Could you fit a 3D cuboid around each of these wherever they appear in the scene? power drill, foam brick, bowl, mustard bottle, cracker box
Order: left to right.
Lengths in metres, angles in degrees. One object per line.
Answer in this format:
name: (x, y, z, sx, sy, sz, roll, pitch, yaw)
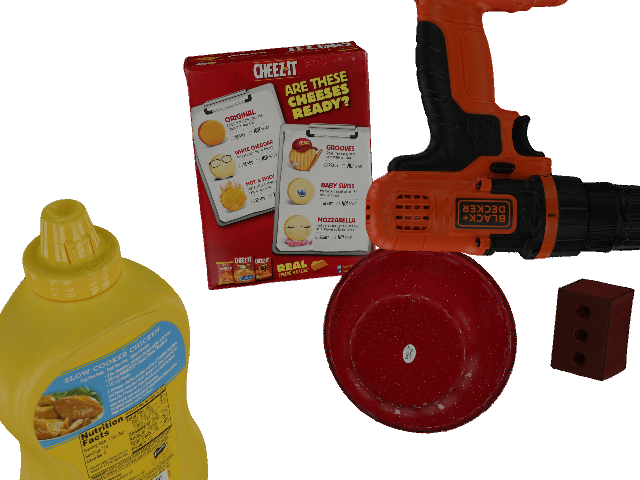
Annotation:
mustard bottle: (-0.104, 0.065, 0.494, 0.096, 0.192, 0.058, -27, 43, -31)
cracker box: (-0.036, -0.070, 1.000, 0.164, 0.214, 0.072, -6, 20, -6)
bowl: (0.074, 0.084, 0.857, 0.162, 0.162, 0.055, 0, 7, 15)
power drill: (0.120, -0.082, 0.646, 0.184, 0.187, 0.057, 1, -1, -6)
foam brick: (0.244, 0.079, 0.957, 0.053, 0.078, 0.051, 12, 18, 37)
